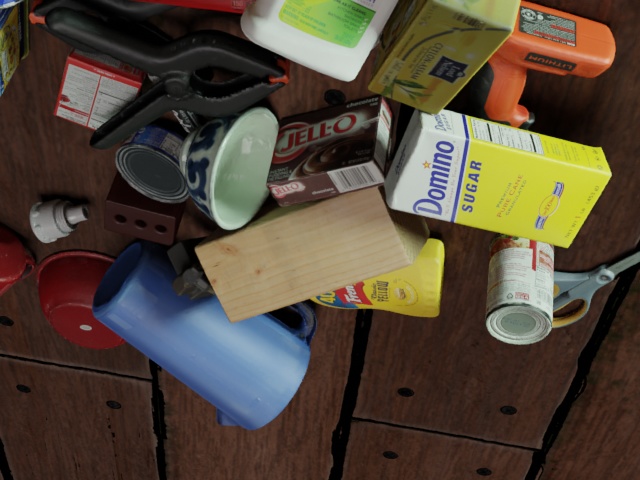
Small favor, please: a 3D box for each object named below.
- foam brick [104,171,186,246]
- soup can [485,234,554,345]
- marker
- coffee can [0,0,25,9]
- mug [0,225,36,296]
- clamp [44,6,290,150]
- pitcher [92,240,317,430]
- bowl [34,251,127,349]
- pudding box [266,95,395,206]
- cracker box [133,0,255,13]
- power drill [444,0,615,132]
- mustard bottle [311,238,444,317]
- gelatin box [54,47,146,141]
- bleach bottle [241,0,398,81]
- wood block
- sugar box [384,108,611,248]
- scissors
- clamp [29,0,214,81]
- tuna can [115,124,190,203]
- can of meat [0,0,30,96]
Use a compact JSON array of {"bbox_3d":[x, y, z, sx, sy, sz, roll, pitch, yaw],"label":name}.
[{"bbox_3d":[-0.186,-0.035,1.141,0.078,0.051,0.053,14,141,-2],"label":"foam brick"},{"bbox_3d":[0.206,0.048,1.100,0.068,0.102,0.068,7,140,6],"label":"soup can"},{"bbox_3d":[-0.132,-0.122,1.051,0.020,0.020,0.121,-9,136,24],"label":"marker"},{"bbox_3d":[-0.274,-0.270,0.850,0.103,0.102,0.140,15,140,-3],"label":"coffee can"},{"bbox_3d":[-0.388,0.032,1.253,0.117,0.093,0.082,7,147,-46],"label":"mug"},{"bbox_3d":[-0.132,-0.141,0.969,0.210,0.036,0.165,1,143,-1],"label":"clamp"},{"bbox_3d":[-0.132,0.098,1.239,0.242,0.149,0.145,38,149,-23],"label":"pitcher"},{"bbox_3d":[-0.278,0.085,1.302,0.162,0.055,0.162,8,140,6],"label":"bowl"},{"bbox_3d":[0.010,-0.084,1.006,0.114,0.090,0.039,-10,138,23],"label":"pudding box"},{"bbox_3d":[-0.093,-0.280,0.817,0.164,0.072,0.214,8,139,4],"label":"cracker box"},{"bbox_3d":[0.188,-0.115,0.950,0.184,0.057,0.188,14,139,-7],"label":"power drill"},{"bbox_3d":[0.037,0.035,1.162,0.192,0.058,0.096,5,137,10],"label":"mustard bottle"},{"bbox_3d":[-0.214,-0.145,1.037,0.073,0.030,0.089,19,141,-10],"label":"gelatin box"},{"bbox_3d":[0.038,-0.247,0.777,0.102,0.068,0.251,21,115,-15],"label":"bleach bottle"},{"bbox_3d":[-0.007,0.002,1.072,0.206,0.090,0.090,-20,103,23],"label":"wood block"},{"bbox_3d":[0.154,-0.054,0.939,0.176,0.048,0.093,10,130,-12],"label":"sugar box"},{"bbox_3d":[0.280,0.033,1.131,0.096,0.016,0.202,22,139,-12],"label":"scissors"},{"bbox_3d":[-0.173,-0.191,0.968,0.171,0.039,0.120,4,136,8],"label":"clamp"},{"bbox_3d":[-0.163,-0.078,1.086,0.086,0.033,0.086,18,147,12],"label":"tuna can"},{"bbox_3d":[-0.308,-0.181,0.977,0.057,0.084,0.102,15,140,-3],"label":"can of meat"}]
